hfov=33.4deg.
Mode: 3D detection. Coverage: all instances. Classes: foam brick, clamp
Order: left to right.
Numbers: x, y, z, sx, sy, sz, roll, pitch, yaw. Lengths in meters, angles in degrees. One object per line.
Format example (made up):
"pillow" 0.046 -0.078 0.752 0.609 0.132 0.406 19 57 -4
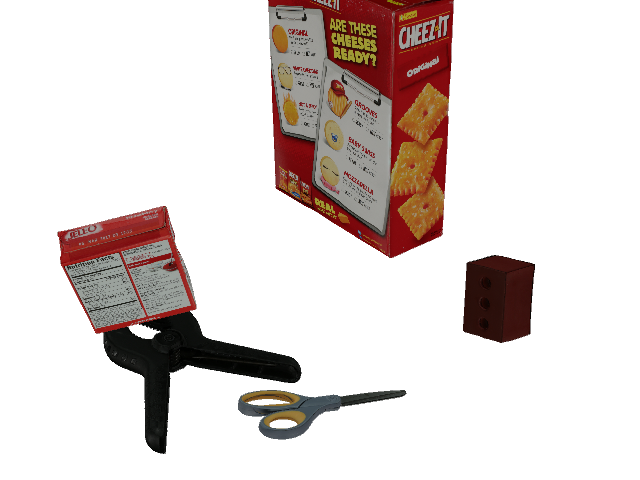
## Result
"clamp" -0.131 0.104 1.008 0.164 0.036 0.210 -18 40 -30
"foam brick" 0.184 0.060 1.103 0.051 0.078 0.053 -14 20 -43

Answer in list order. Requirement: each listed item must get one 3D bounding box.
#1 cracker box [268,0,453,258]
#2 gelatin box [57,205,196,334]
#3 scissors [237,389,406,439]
"cracker box" 0.032 -0.116 0.899 0.072 0.214 0.164 -22 37 -32
"gelatin box" -0.129 0.020 0.717 0.073 0.030 0.089 -14 -38 -3
"scissors" 0.009 0.193 1.201 0.201 0.016 0.096 2 23 -10
